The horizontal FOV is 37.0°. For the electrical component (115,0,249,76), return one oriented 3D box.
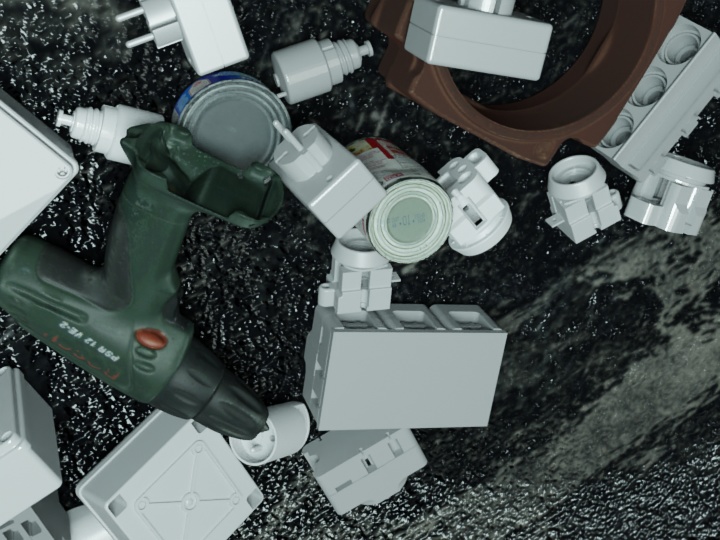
[{"bbox_3d":[-0.128,-0.175,0.735,0.076,0.047,0.083,-22,118,-8],"label":"electrical component"}]

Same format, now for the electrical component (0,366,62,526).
[{"bbox_3d":[-0.281,0.140,0.788,0.109,0.108,0.056,-33,122,-2],"label":"electrical component"}]

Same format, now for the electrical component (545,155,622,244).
[{"bbox_3d":[0.183,-0.061,0.893,0.066,0.048,0.055,-28,126,-5],"label":"electrical component"}]

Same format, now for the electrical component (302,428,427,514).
[{"bbox_3d":[0.006,0.163,0.928,0.089,0.050,0.055,-30,119,-4],"label":"electrical component"}]

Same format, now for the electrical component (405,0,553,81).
[{"bbox_3d":[0.082,-0.172,0.711,0.083,0.047,0.075,5,111,-20],"label":"electrical component"}]

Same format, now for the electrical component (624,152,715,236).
[{"bbox_3d":[0.265,-0.066,0.909,0.078,0.058,0.057,4,110,-39],"label":"electrical component"}]

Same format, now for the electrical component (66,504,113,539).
[{"bbox_3d":[-0.228,0.239,0.887,0.077,0.043,0.079,-26,119,-6],"label":"electrical component"}]

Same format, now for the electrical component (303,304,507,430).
[{"bbox_3d":[0.034,0.078,0.893,0.150,0.061,0.089,1,112,-19],"label":"electrical component"}]

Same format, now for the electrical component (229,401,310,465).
[{"bbox_3d":[-0.068,0.132,0.882,0.043,0.043,0.081,-61,159,12],"label":"electrical component"}]

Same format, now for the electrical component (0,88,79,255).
[{"bbox_3d":[-0.268,-0.071,0.729,0.108,0.056,0.109,-46,119,4],"label":"electrical component"}]

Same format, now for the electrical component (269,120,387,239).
[{"bbox_3d":[-0.034,-0.075,0.750,0.047,0.083,0.075,-43,126,-1],"label":"electrical component"}]

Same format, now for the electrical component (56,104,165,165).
[{"bbox_3d":[-0.174,-0.097,0.758,0.078,0.040,0.040,12,108,-23],"label":"electrical component"}]

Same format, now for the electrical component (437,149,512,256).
[{"bbox_3d":[0.084,-0.049,0.858,0.078,0.058,0.057,-41,116,2],"label":"electrical component"}]

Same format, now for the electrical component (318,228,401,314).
[{"bbox_3d":[0.000,0.000,0.858,0.066,0.048,0.055,-5,122,-17],"label":"electrical component"}]

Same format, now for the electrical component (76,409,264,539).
[{"bbox_3d":[-0.150,0.177,0.856,0.109,0.056,0.108,-45,122,-27],"label":"electrical component"}]

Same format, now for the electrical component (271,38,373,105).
[{"bbox_3d":[-0.029,-0.149,0.784,0.078,0.040,0.040,-21,118,-9],"label":"electrical component"}]

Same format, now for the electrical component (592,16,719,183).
[{"bbox_3d":[0.241,-0.135,0.867,0.121,0.079,0.063,-52,140,8],"label":"electrical component"}]
